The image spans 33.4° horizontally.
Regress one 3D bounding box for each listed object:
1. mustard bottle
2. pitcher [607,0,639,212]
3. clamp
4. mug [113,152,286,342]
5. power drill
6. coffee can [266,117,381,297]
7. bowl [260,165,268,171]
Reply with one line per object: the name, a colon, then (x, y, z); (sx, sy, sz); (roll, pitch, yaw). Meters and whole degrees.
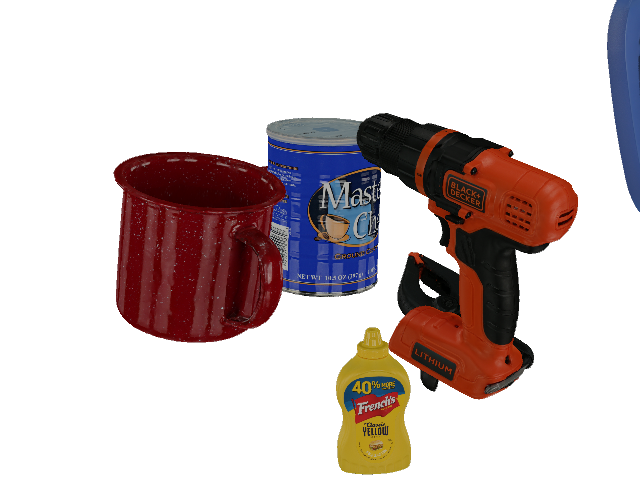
mustard bottle: (0.069, 0.206, 1.386); (0.096, 0.192, 0.058); (-2, 14, -2)
pitcher: (0.240, -0.057, 0.595); (0.149, 0.243, 0.145); (-5, 22, 14)
clamp: (0.138, 0.078, 1.078); (0.120, 0.171, 0.039); (1, -45, -19)
mug: (-0.062, 0.008, 0.584); (0.093, 0.081, 0.117); (-13, 30, -44)
power drill: (0.094, 0.010, 0.789); (0.057, 0.188, 0.185); (-24, 39, -37)
coffee can: (0.003, -0.032, 0.951); (0.103, 0.140, 0.103); (1, 16, -1)
bowl: (-0.028, -0.027, 1.166); (0.162, 0.055, 0.162); (4, 27, -2)
